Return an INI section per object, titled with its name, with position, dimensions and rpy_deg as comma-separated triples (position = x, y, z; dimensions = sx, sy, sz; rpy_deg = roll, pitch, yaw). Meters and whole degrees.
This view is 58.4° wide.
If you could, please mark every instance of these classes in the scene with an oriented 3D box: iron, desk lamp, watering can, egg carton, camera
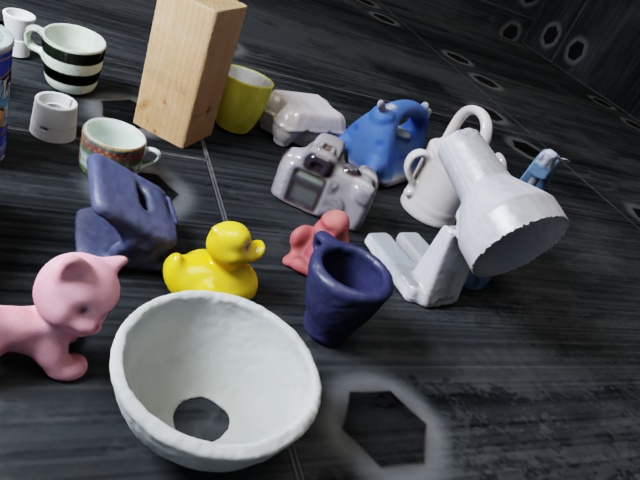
[iron]
position = 0.139, -0.191, 1.017
dimensions = 0.118, 0.141, 0.259
rpy_deg = 38, 34, 22
[desk lamp]
position = 0.173, -0.015, 0.711
dimensions = 0.118, 0.213, 0.202
rpy_deg = -1, 39, -34
[watering can]
position = 0.219, -0.123, 0.920
dimensions = 0.173, 0.194, 0.100
rpy_deg = -10, 45, -42
[egg carton]
position = -0.030, -0.210, 1.000
dimensions = 0.151, 0.069, 0.107
rpy_deg = -6, 43, -39
[camera]
position = 0.019, -0.104, 0.846
dimensions = 0.143, 0.101, 0.137
rpy_deg = 24, 32, 0

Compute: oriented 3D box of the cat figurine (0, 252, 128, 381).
[cat figurine]
position = -0.213, 0.051, 0.445
dimensions = 0.128, 0.117, 0.067
rpy_deg = -2, 40, -35

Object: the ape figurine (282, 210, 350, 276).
[ape figurine]
position = 0.006, 0.002, 0.688
dimensions = 0.076, 0.092, 0.077
rpy_deg = 2, 38, -31

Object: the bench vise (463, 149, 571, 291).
[bench vise]
position = 0.273, -0.051, 0.824
dimensions = 0.121, 0.219, 0.207
rpy_deg = 25, 32, 1

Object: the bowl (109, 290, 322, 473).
[bowl]
position = -0.088, 0.122, 0.464
dimensions = 0.168, 0.074, 0.167
rpy_deg = 17, 32, -11

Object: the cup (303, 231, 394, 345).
[cup]
position = 0.013, 0.055, 0.612
dimensions = 0.092, 0.095, 0.117
rpy_deg = -2, 40, -36

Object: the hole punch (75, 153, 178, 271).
[hole punch]
position = -0.199, -0.031, 0.602
dimensions = 0.101, 0.091, 0.108
rpy_deg = 4, 37, -29

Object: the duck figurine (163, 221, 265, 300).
[duck figurine]
position = -0.106, 0.019, 0.595
dimensions = 0.105, 0.086, 0.077
rpy_deg = 5, 36, -28
